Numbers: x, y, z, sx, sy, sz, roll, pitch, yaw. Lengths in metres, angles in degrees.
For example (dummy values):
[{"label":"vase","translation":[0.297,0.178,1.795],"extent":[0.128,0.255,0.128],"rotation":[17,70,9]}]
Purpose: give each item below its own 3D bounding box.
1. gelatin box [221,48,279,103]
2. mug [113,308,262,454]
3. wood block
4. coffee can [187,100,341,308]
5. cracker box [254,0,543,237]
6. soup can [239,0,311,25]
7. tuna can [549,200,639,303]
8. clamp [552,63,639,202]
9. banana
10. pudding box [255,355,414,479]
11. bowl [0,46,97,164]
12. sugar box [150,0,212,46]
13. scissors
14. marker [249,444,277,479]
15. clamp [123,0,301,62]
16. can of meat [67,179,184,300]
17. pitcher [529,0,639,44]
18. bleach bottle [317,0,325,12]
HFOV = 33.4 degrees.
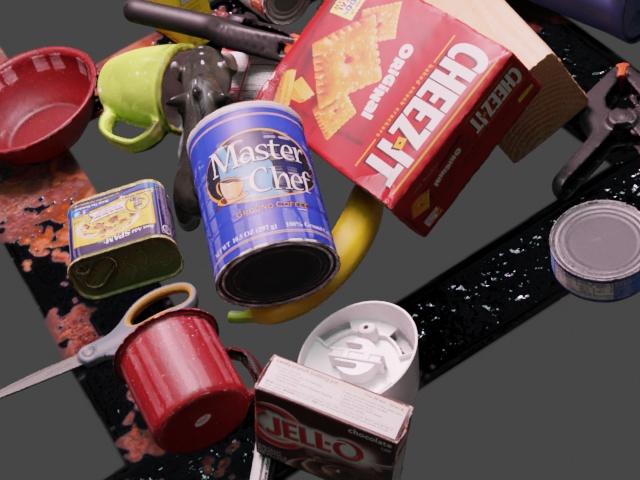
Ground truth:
[{"label":"gelatin box","translation":[-0.073,-0.162,1.114],"extent":[0.073,0.030,0.089],"rotation":[1,51,12]},{"label":"mug","translation":[-0.098,0.114,0.856],"extent":[0.117,0.093,0.081],"rotation":[-3,44,-36]},{"label":"wood block","translation":[0.152,-0.182,1.013],"extent":[0.090,0.090,0.206],"rotation":[-40,47,13]},{"label":"coffee can","translation":[-0.049,-0.029,0.882],"extent":[0.103,0.103,0.140],"rotation":[-16,60,2]},{"label":"cracker box","translation":[0.059,-0.129,0.939],"extent":[0.164,0.072,0.214],"rotation":[-53,49,5]},{"label":"soup can","translation":[-0.064,-0.291,1.197],"extent":[0.068,0.068,0.102],"rotation":[-36,51,-16]},{"label":"tuna can","translation":[0.233,0.010,0.881],"extent":[0.086,0.034,0.086],"rotation":[-8,49,9]},{"label":"clamp","translation":[0.263,-0.094,0.959],"extent":[0.120,0.039,0.171],"rotation":[-4,43,7]},{"label":"banana","translation":[0.005,0.012,0.940],"extent":[0.070,0.037,0.197],"rotation":[31,64,33]},{"label":"pudding box","translation":[0.008,0.140,0.783],"extent":[0.113,0.090,0.039],"rotation":[17,51,13]},{"label":"bowl","translation":[-0.300,-0.132,1.129],"extent":[0.162,0.055,0.162],"rotation":[-11,48,12]},{"label":"sugar box","translation":[-0.171,-0.297,1.157],"extent":[0.048,0.176,0.093],"rotation":[-40,52,-19]},{"label":"scissors","translation":[-0.183,0.108,0.924],"extent":[0.201,0.016,0.096],"rotation":[-35,50,-15]},{"label":"marker","translation":[-0.049,0.204,0.802],"extent":[0.020,0.020,0.121],"rotation":[-1,50,14]},{"label":"clamp","translation":[-0.092,-0.211,1.076],"extent":[0.164,0.036,0.210],"rotation":[-1,20,-33]},{"label":"can of meat","translation":[-0.183,-0.002,0.991],"extent":[0.102,0.057,0.084],"rotation":[-17,47,1]},{"label":"pitcher","translation":[0.225,-0.295,1.058],"extent":[0.243,0.149,0.145],"rotation":[28,75,28]},{"label":"bleach bottle","translation":[0.097,-0.320,1.183],"extent":[0.103,0.068,0.250],"rotation":[33,67,33]}]
